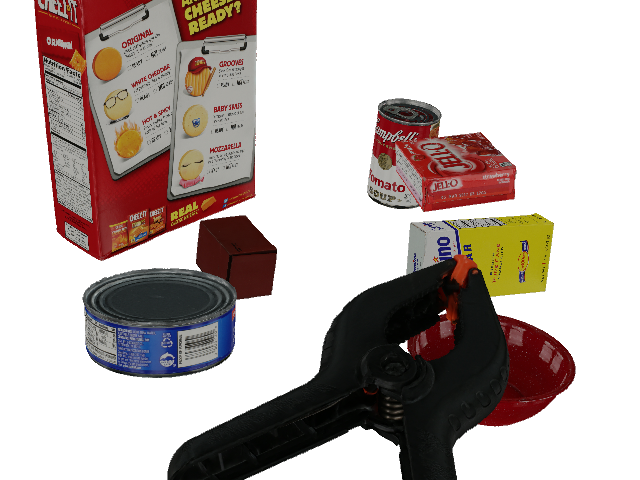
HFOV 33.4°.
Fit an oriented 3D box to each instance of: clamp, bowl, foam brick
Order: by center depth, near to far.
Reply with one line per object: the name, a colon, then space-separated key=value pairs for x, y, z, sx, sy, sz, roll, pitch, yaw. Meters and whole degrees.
clamp: x=0.035 y=0.071 z=0.431 sx=0.120 sy=0.039 sz=0.171 roll=31 pitch=51 yaw=22
bowl: x=0.162 y=0.131 z=1.036 sx=0.162 sy=0.055 sz=0.162 roll=4 pitch=26 yaw=-2
foam brick: x=-0.084 y=0.016 z=1.055 sx=0.052 sy=0.051 sz=0.078 roll=-6 pitch=30 yaw=-27

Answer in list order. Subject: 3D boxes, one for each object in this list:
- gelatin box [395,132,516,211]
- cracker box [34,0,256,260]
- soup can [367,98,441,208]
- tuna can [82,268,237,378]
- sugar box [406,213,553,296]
gelatin box: x=0.104 y=-0.056 z=0.833 sx=0.073 sy=0.030 sz=0.089 roll=-7 pitch=25 yaw=-8
cracker box: x=-0.129 y=-0.113 z=0.818 sx=0.072 sy=0.214 sz=0.163 roll=25 pitch=36 yaw=37
soup can: x=0.089 y=-0.094 z=1.153 sx=0.068 sy=0.102 sz=0.068 roll=5 pitch=29 yaw=-3
tuna can: x=-0.090 y=0.045 z=0.603 sx=0.086 sy=0.034 sz=0.086 roll=2 pitch=18 yaw=-1
sugar box: x=0.191 y=0.021 z=1.285 sx=0.176 sy=0.093 sz=0.048 roll=-6 pitch=20 yaw=-23
